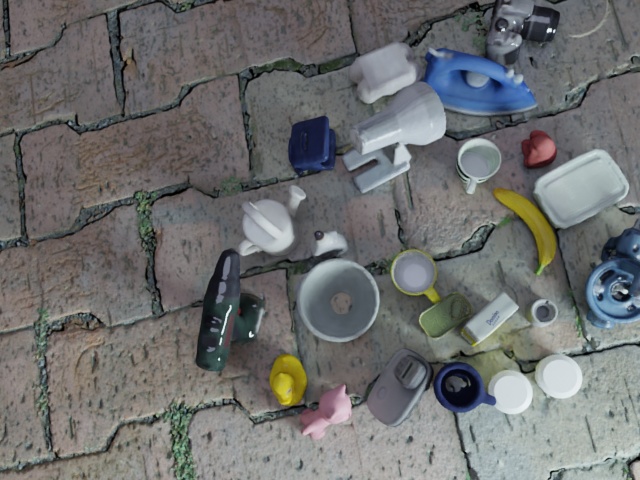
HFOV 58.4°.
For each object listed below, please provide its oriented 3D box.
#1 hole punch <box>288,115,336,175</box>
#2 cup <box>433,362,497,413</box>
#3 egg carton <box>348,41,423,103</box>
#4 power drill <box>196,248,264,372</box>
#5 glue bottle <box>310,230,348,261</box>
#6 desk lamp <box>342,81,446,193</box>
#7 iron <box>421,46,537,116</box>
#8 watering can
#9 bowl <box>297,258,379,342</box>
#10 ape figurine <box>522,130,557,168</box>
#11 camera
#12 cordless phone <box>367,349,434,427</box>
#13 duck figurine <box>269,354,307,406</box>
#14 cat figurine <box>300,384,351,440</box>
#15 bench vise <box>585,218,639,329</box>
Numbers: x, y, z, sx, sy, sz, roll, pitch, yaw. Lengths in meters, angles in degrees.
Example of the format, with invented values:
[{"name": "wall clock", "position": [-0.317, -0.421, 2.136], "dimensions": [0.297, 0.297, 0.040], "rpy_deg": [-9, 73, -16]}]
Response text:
[{"name": "hole punch", "position": [-0.020, -0.205, 1.237], "dimensions": [0.101, 0.091, 0.109], "rpy_deg": [-2, 79, 9]}, {"name": "cup", "position": [0.274, 0.284, 1.092], "dimensions": [0.117, 0.095, 0.092], "rpy_deg": [19, 82, 12]}, {"name": "egg carton", "position": [0.142, -0.367, 1.255], "dimensions": [0.150, 0.069, 0.107], "rpy_deg": [-23, 76, 4]}, {"name": "power drill", "position": [-0.177, 0.142, 1.133], "dimensions": [0.075, 0.208, 0.230], "rpy_deg": [11, 81, 11]}, {"name": "glue bottle", "position": [0.011, 0.004, 1.149], "dimensions": [0.078, 0.173, 0.037], "rpy_deg": [-19, 76, 5]}, {"name": "desk lamp", "position": [0.142, -0.203, 1.148], "dimensions": [0.203, 0.214, 0.118], "rpy_deg": [-30, 76, 2]}, {"name": "iron", "position": [0.331, -0.337, 1.182], "dimensions": [0.258, 0.141, 0.119], "rpy_deg": [16, 82, 12]}, {"name": "watering can", "position": [-0.102, -0.039, 1.164], "dimensions": [0.100, 0.194, 0.173], "rpy_deg": [23, 83, 13]}, {"name": "bowl", "position": [0.040, 0.125, 1.171], "dimensions": [0.167, 0.075, 0.167], "rpy_deg": [-2, 79, 9]}, {"name": "ape figurine", "position": [0.444, -0.187, 1.160], "dimensions": [0.076, 0.092, 0.078], "rpy_deg": [32, 85, 14]}, {"name": "camera", "position": [0.428, -0.453, 1.211], "dimensions": [0.136, 0.101, 0.143], "rpy_deg": [13, 81, 11]}, {"name": "cordless phone", "position": [0.149, 0.278, 1.067], "dimensions": [0.094, 0.185, 0.148], "rpy_deg": [30, 85, 14]}, {"name": "duck figurine", "position": [-0.071, 0.282, 1.151], "dimensions": [0.077, 0.086, 0.104], "rpy_deg": [-7, 78, 8]}, {"name": "cat figurine", "position": [0.014, 0.336, 1.111], "dimensions": [0.128, 0.118, 0.067], "rpy_deg": [-39, 75, 0]}, {"name": "bench vise", "position": [0.547, 0.053, 1.031], "dimensions": [0.121, 0.220, 0.207], "rpy_deg": [3, 79, 10]}]
